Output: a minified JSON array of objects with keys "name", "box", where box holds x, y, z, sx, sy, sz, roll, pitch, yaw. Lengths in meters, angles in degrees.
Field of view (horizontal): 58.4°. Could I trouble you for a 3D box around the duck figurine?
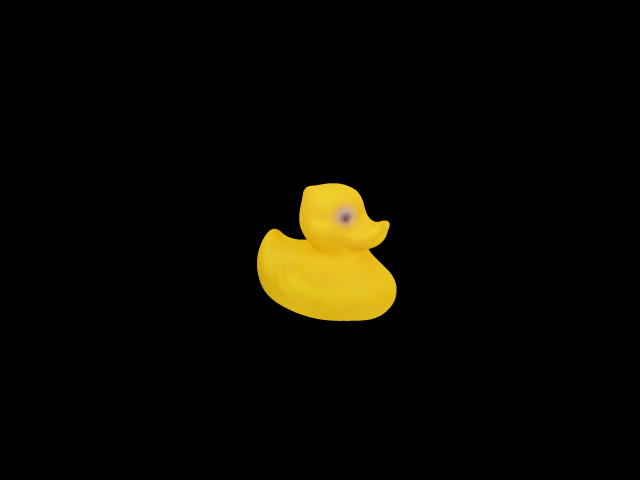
[{"name":"duck figurine","box":[0.004,0.001,0.400,0.104,0.086,0.078,12,27,25]}]
